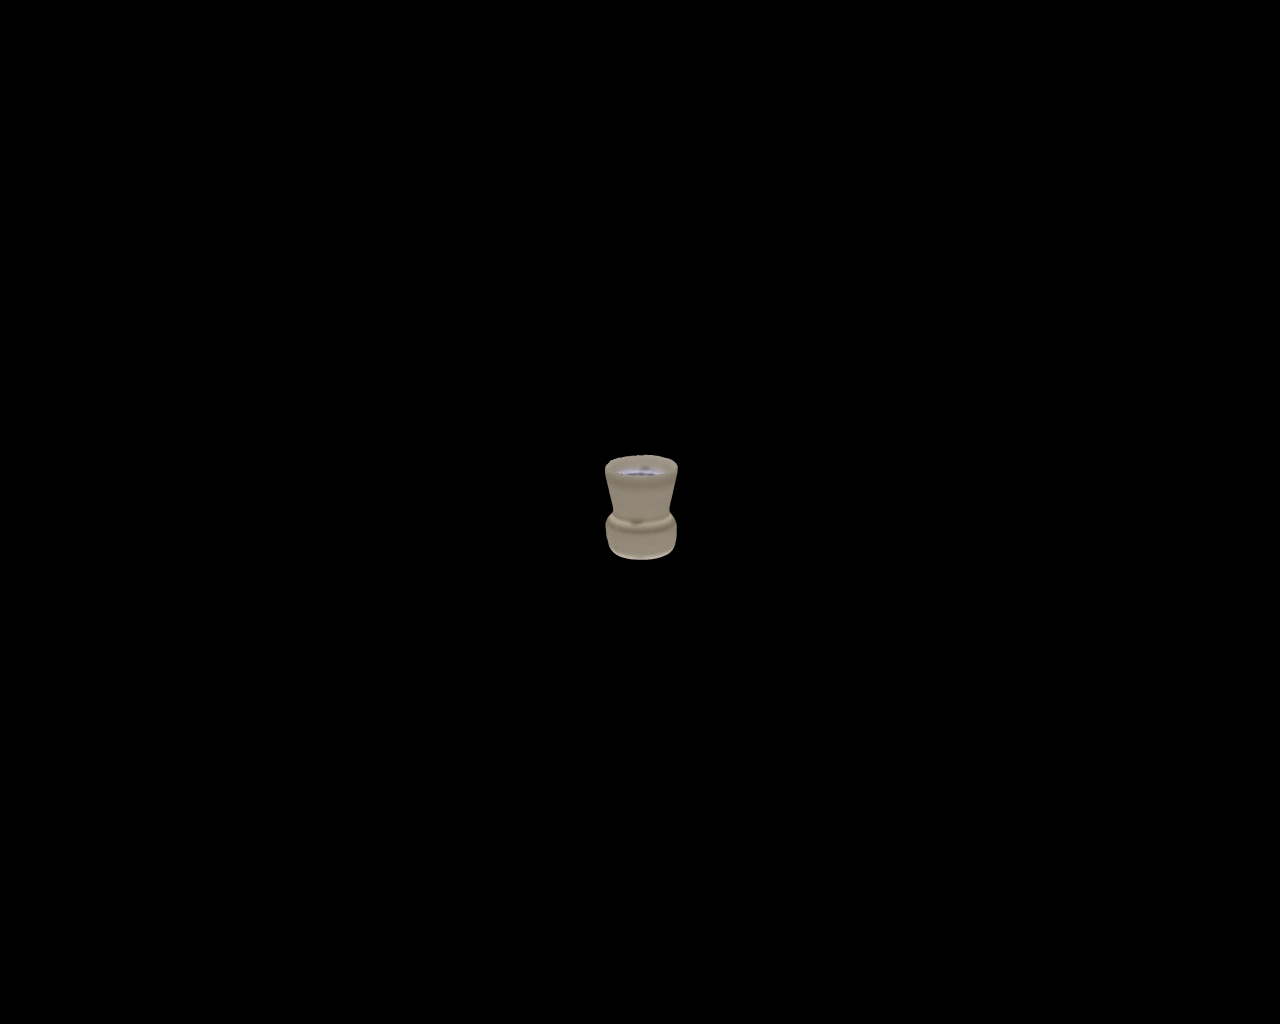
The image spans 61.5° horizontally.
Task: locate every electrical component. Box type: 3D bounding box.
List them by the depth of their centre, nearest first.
[{"bbox_3d":[0.001,-0.003,0.650,0.045,0.055,0.045,0,20,0],"label":"electrical component"}]
